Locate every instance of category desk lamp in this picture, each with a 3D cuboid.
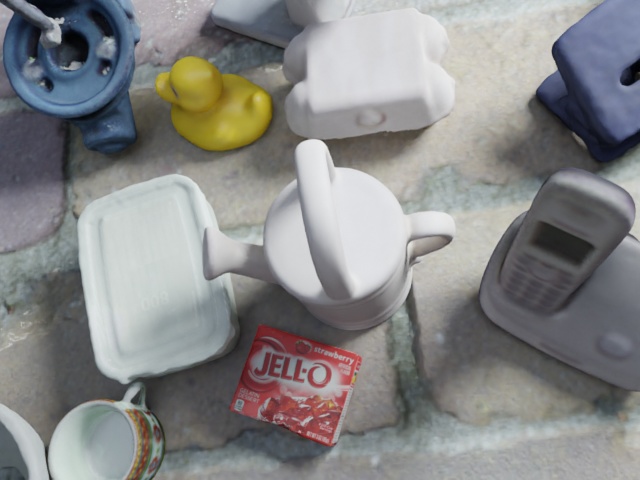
[{"bbox_3d":[-0.024,-0.254,0.479,0.202,0.214,0.118,22,78,17],"label":"desk lamp"}]

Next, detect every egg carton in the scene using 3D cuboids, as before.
[{"bbox_3d":[0.041,-0.142,0.508,0.150,0.069,0.107,-7,72,9],"label":"egg carton"}]

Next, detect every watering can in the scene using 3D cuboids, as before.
[{"bbox_3d":[0.004,0.004,0.403,0.173,0.194,0.101,-30,70,1],"label":"watering can"}]

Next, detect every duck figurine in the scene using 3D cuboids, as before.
[{"bbox_3d":[-0.099,-0.132,0.523,0.104,0.086,0.077,6,74,13],"label":"duck figurine"}]

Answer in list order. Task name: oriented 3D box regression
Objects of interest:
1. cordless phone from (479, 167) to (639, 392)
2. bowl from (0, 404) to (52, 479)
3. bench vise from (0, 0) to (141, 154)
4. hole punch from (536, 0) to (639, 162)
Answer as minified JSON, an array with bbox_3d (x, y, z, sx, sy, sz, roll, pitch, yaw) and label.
[{"bbox_3d":[0.185,0.026,0.366,0.147,0.185,0.094,25,79,17],"label":"cordless phone"},{"bbox_3d":[-0.277,0.209,0.456,0.167,0.075,0.167,-3,72,10],"label":"bowl"},{"bbox_3d":[-0.242,-0.203,0.501,0.121,0.220,0.207,-30,70,1],"label":"bench vise"},{"bbox_3d":[0.246,-0.134,0.455,0.108,0.091,0.101,-35,70,-1],"label":"hole punch"}]
